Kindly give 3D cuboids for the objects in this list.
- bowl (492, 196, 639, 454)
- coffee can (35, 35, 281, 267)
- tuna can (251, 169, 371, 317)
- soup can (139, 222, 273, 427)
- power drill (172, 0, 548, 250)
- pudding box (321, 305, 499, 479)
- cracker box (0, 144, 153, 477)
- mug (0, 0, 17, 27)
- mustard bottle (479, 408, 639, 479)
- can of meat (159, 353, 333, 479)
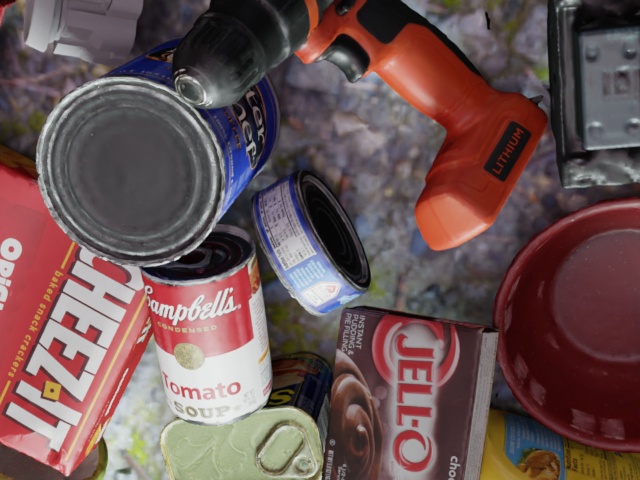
[{"bbox_3d":[0.185,0.044,0.641,0.162,0.055,0.162,3,110,9],"label":"bowl"},{"bbox_3d":[-0.086,-0.056,0.609,0.103,0.140,0.103,3,109,9],"label":"coffee can"},{"bbox_3d":[-0.004,0.001,0.644,0.034,0.086,0.086,-29,102,16],"label":"tuna can"},{"bbox_3d":[-0.066,0.050,0.630,0.068,0.068,0.102,0,119,10],"label":"soup can"},{"bbox_3d":[0.028,-0.084,0.572,0.187,0.184,0.057,46,145,-14],"label":"power drill"},{"bbox_3d":[0.053,0.100,0.632,0.090,0.039,0.113,7,91,29],"label":"pudding box"},{"bbox_3d":[-0.213,0.028,0.684,0.213,0.072,0.164,27,99,1],"label":"cracker box"},{"bbox_3d":[-0.240,-0.121,0.631,0.093,0.117,0.082,26,116,3],"label":"mug"},{"bbox_3d":[0.141,0.148,0.663,0.191,0.096,0.058,17,111,4],"label":"mustard bottle"},{"bbox_3d":[-0.042,0.118,0.691,0.102,0.084,0.057,-9,107,12],"label":"can of meat"}]
